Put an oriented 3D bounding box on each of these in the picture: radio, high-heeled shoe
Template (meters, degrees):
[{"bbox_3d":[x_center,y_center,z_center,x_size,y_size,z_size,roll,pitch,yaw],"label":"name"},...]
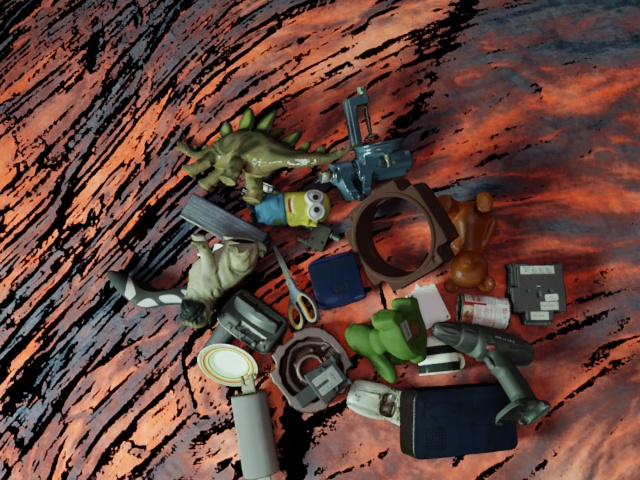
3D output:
[{"bbox_3d":[0.276,0.359,1.080,0.230,0.073,0.131,1,80,-17],"label":"radio"},{"bbox_3d":[-0.342,0.095,1.193,0.249,0.086,0.145,34,83,3],"label":"high-heeled shoe"}]

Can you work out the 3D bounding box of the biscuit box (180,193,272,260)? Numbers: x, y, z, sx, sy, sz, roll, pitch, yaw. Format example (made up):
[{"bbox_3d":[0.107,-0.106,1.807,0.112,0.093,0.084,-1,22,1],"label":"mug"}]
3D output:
[{"bbox_3d":[-0.210,-0.029,1.209,0.203,0.059,0.063,29,84,8],"label":"biscuit box"}]

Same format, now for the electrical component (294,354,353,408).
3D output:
[{"bbox_3d":[0.001,0.295,1.098,0.119,0.047,0.075,-33,79,-4],"label":"electrical component"}]

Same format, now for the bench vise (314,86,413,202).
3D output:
[{"bbox_3d":[0.089,-0.210,1.174,0.224,0.129,0.240,-12,99,-5],"label":"bench vise"}]

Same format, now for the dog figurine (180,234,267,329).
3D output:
[{"bbox_3d":[-0.204,0.091,1.127,0.172,0.121,0.190,4,101,-3],"label":"dog figurine"}]

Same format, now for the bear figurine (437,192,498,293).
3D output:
[{"bbox_3d":[0.310,0.010,1.136,0.120,0.131,0.196,1,76,23],"label":"bear figurine"}]

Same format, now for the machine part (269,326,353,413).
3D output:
[{"bbox_3d":[-0.017,0.275,1.154,0.179,0.056,0.179,-1,80,4],"label":"machine part"}]

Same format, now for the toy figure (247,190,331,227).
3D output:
[{"bbox_3d":[-0.067,-0.072,1.190,0.180,0.089,0.082,-7,109,5],"label":"toy figure"}]

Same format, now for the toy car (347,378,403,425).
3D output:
[{"bbox_3d":[0.157,0.348,1.130,0.202,0.056,0.073,15,83,7],"label":"toy car"}]

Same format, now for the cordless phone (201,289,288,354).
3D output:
[{"bbox_3d":[-0.172,0.215,1.173,0.147,0.089,0.184,35,97,6],"label":"cordless phone"}]

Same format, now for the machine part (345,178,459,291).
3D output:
[{"bbox_3d":[0.166,-0.011,1.122,0.201,0.087,0.201,-35,78,30],"label":"machine part"}]

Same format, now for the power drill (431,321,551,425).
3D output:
[{"bbox_3d":[0.341,0.256,1.054,0.232,0.207,0.086,11,123,-24],"label":"power drill"}]

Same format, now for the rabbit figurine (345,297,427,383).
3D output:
[{"bbox_3d":[0.137,0.206,1.127,0.170,0.121,0.159,-18,105,40],"label":"rabbit figurine"}]

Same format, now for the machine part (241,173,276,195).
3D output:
[{"bbox_3d":[-0.127,-0.158,1.234,0.084,0.039,0.139,17,85,13],"label":"machine part"}]

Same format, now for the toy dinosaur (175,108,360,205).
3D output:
[{"bbox_3d":[-0.139,-0.184,1.149,0.472,0.105,0.198,16,71,32],"label":"toy dinosaur"}]

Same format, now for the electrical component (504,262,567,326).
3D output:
[{"bbox_3d":[0.457,0.115,1.143,0.115,0.058,0.134,0,82,6],"label":"electrical component"}]

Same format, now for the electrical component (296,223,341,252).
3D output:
[{"bbox_3d":[-0.002,-0.004,1.210,0.094,0.021,0.063,21,84,6],"label":"electrical component"}]

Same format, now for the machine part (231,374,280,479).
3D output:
[{"bbox_3d":[-0.138,0.407,1.133,0.079,0.079,0.243,-11,83,2],"label":"machine part"}]

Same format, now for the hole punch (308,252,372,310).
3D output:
[{"bbox_3d":[0.036,0.088,1.163,0.142,0.092,0.115,-16,85,-2],"label":"hole punch"}]
